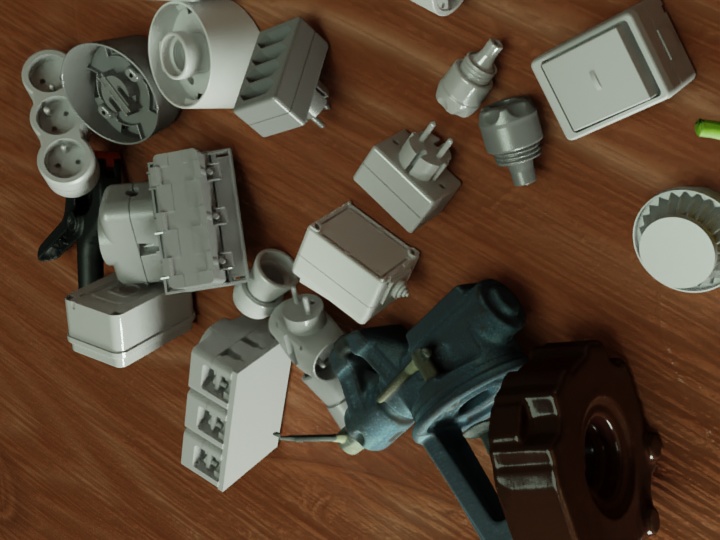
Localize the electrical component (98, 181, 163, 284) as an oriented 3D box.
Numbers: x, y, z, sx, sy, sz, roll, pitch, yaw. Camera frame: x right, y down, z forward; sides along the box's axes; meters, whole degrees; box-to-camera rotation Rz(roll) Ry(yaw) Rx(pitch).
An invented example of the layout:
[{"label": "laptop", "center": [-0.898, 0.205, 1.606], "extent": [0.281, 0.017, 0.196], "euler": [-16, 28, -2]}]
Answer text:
[{"label": "electrical component", "center": [-0.214, -0.035, 1.028], "extent": [0.059, 0.053, 0.095], "euler": [-5, 129, 2]}]

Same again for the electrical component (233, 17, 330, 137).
[{"label": "electrical component", "center": [-0.051, -0.144, 0.867], "extent": [0.047, 0.083, 0.076], "euler": [-10, 145, 39]}]

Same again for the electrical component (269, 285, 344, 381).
[{"label": "electrical component", "center": [-0.047, 0.048, 0.955], "extent": [0.077, 0.043, 0.079], "euler": [39, 151, 43]}]

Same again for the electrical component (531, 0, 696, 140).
[{"label": "electrical component", "center": [0.162, -0.130, 0.718], "extent": [0.096, 0.061, 0.061], "euler": [-22, 99, 42]}]

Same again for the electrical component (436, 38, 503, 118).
[{"label": "electrical component", "center": [0.083, -0.143, 0.788], "extent": [0.035, 0.035, 0.061], "euler": [44, 129, 9]}]

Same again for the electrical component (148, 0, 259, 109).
[{"label": "electrical component", "center": [-0.134, -0.185, 0.924], "extent": [0.099, 0.064, 0.099], "euler": [17, 114, 42]}]

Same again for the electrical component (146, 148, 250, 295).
[{"label": "electrical component", "center": [-0.148, -0.044, 0.959], "extent": [0.079, 0.063, 0.121], "euler": [-9, 87, 10]}]

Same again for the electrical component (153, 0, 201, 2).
[{"label": "electrical component", "center": [-0.159, -0.258, 0.896], "extent": [0.089, 0.050, 0.055], "euler": [11, 119, 32]}]

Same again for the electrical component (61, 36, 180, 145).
[{"label": "electrical component", "center": [-0.215, -0.164, 0.978], "extent": [0.099, 0.064, 0.099], "euler": [17, 122, 29]}]

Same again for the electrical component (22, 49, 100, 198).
[{"label": "electrical component", "center": [-0.284, -0.135, 1.035], "extent": [0.073, 0.052, 0.138], "euler": [106, 151, -75]}]

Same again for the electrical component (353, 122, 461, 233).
[{"label": "electrical component", "center": [0.046, -0.082, 0.838], "extent": [0.066, 0.047, 0.076], "euler": [44, 131, 9]}]

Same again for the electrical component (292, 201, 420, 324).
[{"label": "electrical component", "center": [0.000, 0.000, 0.905], "extent": [0.096, 0.062, 0.061], "euler": [37, 130, 16]}]

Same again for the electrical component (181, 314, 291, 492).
[{"label": "electrical component", "center": [-0.122, 0.124, 1.042], "extent": [0.062, 0.089, 0.150], "euler": [27, 127, 23]}]

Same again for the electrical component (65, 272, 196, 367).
[{"label": "electrical component", "center": [-0.225, 0.042, 1.061], "extent": [0.078, 0.113, 0.057], "euler": [16, 118, 30]}]

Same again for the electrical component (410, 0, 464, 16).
[{"label": "electrical component", "center": [0.049, -0.215, 0.763], "extent": [0.047, 0.055, 0.055], "euler": [30, 128, 25]}]

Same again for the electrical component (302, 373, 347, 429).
[{"label": "electrical component", "center": [-0.018, 0.115, 0.994], "extent": [0.044, 0.044, 0.065], "euler": [-25, 102, 42]}]

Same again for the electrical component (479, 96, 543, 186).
[{"label": "electrical component", "center": [0.113, -0.093, 0.786], "extent": [0.043, 0.043, 0.062], "euler": [-5, 111, 38]}]

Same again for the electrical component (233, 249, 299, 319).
[{"label": "electrical component", "center": [-0.087, 0.014, 0.989], "extent": [0.045, 0.045, 0.055], "euler": [47, 132, 7]}]
